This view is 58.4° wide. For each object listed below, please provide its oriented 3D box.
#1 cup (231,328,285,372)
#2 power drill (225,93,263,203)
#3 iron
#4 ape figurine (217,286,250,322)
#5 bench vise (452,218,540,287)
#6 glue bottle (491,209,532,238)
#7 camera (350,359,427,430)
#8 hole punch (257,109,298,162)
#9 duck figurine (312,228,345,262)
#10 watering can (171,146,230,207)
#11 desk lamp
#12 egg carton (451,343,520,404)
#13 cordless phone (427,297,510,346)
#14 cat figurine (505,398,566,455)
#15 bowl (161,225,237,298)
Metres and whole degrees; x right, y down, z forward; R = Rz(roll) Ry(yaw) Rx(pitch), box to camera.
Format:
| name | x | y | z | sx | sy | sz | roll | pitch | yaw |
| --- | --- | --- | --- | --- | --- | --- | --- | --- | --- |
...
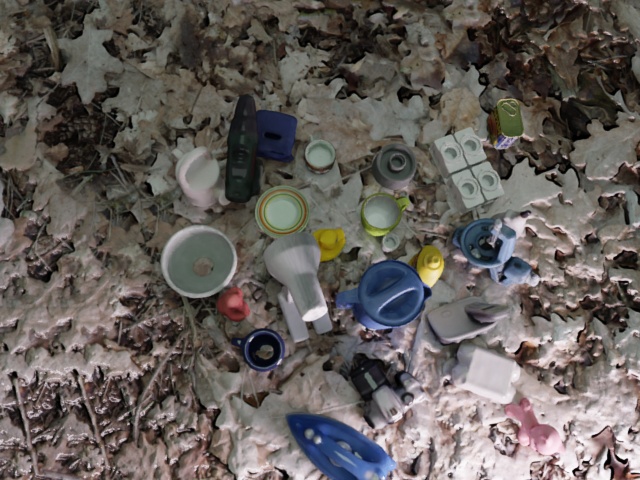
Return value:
| name | x | y | z | sx | sy | sz | roll | pitch | yaw |
| --- | --- | --- | --- | --- | --- | --- | --- | --- | --- |
| cup | -0.135 | 0.239 | 1.253 | 0.117 | 0.095 | 0.092 | 15 | 76 | 0 |
| power drill | -0.172 | -0.184 | 1.293 | 0.075 | 0.208 | 0.230 | 4 | 76 | -3 |
| iron | 0.036 | 0.442 | 1.193 | 0.258 | 0.141 | 0.119 | 32 | 77 | 4 |
| ape figurine | -0.193 | 0.140 | 1.274 | 0.076 | 0.092 | 0.078 | 9 | 76 | -1 |
| bench vise | 0.413 | 0.015 | 1.281 | 0.207 | 0.219 | 0.121 | 21 | 76 | 1 |
| glue bottle | 0.445 | -0.042 | 1.321 | 0.078 | 0.173 | 0.037 | 29 | 76 | 4 |
| camera | 0.140 | 0.323 | 1.250 | 0.143 | 0.101 | 0.137 | -32 | 81 | -10 |
| hole punch | -0.109 | -0.249 | 1.373 | 0.108 | 0.091 | 0.101 | 11 | 76 | -1 |
| duck figurine | 0.012 | 0.005 | 1.324 | 0.104 | 0.086 | 0.077 | -25 | 79 | -9 |
| watering can | -0.265 | -0.146 | 1.285 | 0.173 | 0.194 | 0.101 | 21 | 76 | 1 |
| desk lamp | -0.038 | 0.103 | 1.231 | 0.118 | 0.213 | 0.203 | -19 | 79 | -8 |
| egg carton | 0.372 | 0.298 | 1.288 | 0.150 | 0.069 | 0.107 | 20 | 76 | 1 |
| cordless phone | 0.326 | 0.172 | 1.255 | 0.147 | 0.185 | 0.094 | -20 | 79 | -8 |
| cat figurine | 0.472 | 0.411 | 1.243 | 0.067 | 0.117 | 0.128 | -24 | 79 | -9 |
| bowl | -0.271 | 0.053 | 1.298 | 0.167 | 0.074 | 0.167 | 1 | 77 | -4 |
